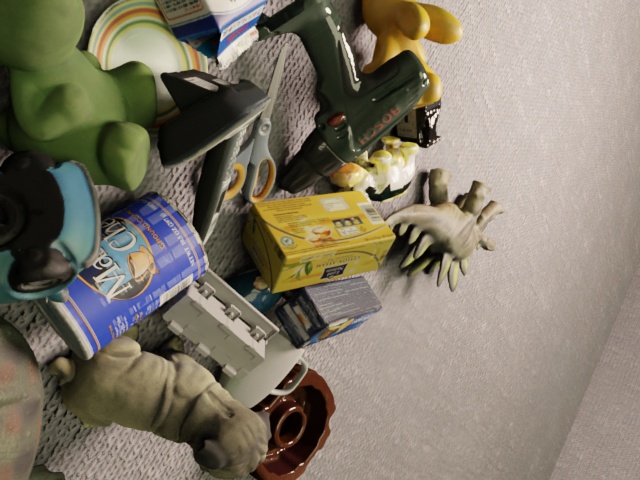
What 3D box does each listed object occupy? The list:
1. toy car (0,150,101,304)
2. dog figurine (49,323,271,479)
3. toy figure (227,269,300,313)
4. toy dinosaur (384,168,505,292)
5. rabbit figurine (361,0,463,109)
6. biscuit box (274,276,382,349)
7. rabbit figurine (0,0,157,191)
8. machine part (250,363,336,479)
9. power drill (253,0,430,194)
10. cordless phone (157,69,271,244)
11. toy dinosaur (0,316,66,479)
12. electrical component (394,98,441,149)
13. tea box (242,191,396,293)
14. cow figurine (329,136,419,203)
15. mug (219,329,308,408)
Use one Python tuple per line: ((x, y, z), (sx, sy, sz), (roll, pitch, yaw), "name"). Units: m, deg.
((-0.243, 0.008, 0.397), (0.162, 0.109, 0.102), (-13, 154, -18), "toy car")
((-0.160, 0.168, 0.541), (0.172, 0.191, 0.121), (7, 98, -46), "dog figurine")
((-0.058, 0.057, 0.700), (0.154, 0.064, 0.057), (-21, 96, -33), "toy figure")
((0.221, -0.016, 0.942), (0.471, 0.105, 0.198), (19, 90, -52), "toy dinosaur")
((0.099, -0.260, 0.718), (0.122, 0.162, 0.173), (-9, 93, -32), "rabbit figurine")
((0.020, 0.097, 0.756), (0.059, 0.063, 0.202), (-40, 163, 22), "biscuit box")
((-0.211, -0.137, 0.411), (0.170, 0.159, 0.121), (97, 0, -55), "rabbit figurine")
((-0.053, 0.269, 0.793), (0.179, 0.056, 0.179), (-17, 114, -43), "machine part")
((-0.001, -0.179, 0.634), (0.232, 0.086, 0.207), (-31, 117, 14), "power drill")
((-0.115, -0.068, 0.531), (0.147, 0.089, 0.184), (-85, -169, -70), "cordless phone")
((-0.299, 0.149, 0.447), (0.192, 0.131, 0.404), (-2, 96, -63), "toy dinosaur")
((0.146, -0.206, 0.825), (0.048, 0.075, 0.119), (-33, 131, -36), "electrical component")
((-0.001, -0.002, 0.687), (0.169, 0.098, 0.068), (-9, 140, -31), "tea box")
((0.076, -0.090, 0.800), (0.167, 0.068, 0.098), (-26, 128, -38), "cow figurine")
((-0.076, 0.169, 0.714), (0.109, 0.081, 0.107), (43, 83, -30), "mug")
